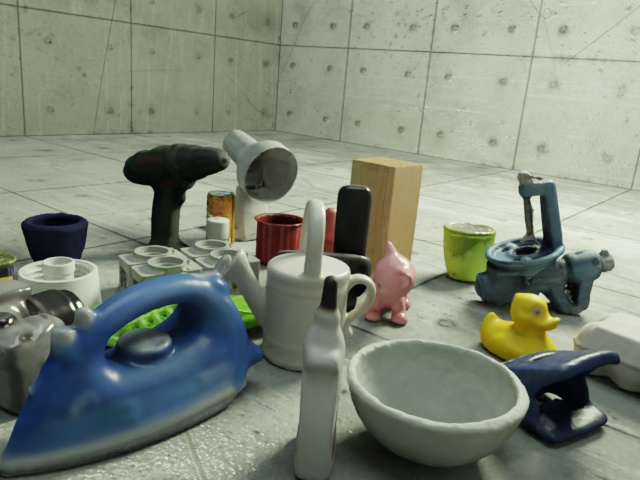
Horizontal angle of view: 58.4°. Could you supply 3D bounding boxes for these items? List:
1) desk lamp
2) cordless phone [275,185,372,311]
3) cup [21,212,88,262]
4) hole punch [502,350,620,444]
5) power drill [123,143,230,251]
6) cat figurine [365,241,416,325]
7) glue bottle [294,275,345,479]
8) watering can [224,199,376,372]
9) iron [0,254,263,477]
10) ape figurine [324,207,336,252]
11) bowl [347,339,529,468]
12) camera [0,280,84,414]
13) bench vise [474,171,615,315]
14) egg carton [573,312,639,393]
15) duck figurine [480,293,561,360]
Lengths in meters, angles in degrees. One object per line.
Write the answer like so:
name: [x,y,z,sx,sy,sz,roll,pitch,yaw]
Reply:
desk lamp: [-0.145,-0.109,1.162,0.118,0.213,0.202,-7,20,-37]
cordless phone: [0.008,0.003,0.864,0.147,0.185,0.094,4,16,-4]
cup: [-0.402,0.010,0.877,0.092,0.095,0.117,0,17,-18]
hole punch: [0.242,0.146,0.605,0.109,0.091,0.100,-5,19,-32]
power drill: [-0.247,-0.067,0.989,0.228,0.208,0.076,14,18,30]
cat figurine: [0.105,0.056,0.831,0.067,0.118,0.128,7,16,7]
glue bottle: [0.002,0.113,0.493,0.037,0.173,0.078,5,16,1]
watering can: [-0.022,0.048,0.680,0.173,0.194,0.100,-3,17,-25]
iron: [-0.171,0.102,0.539,0.118,0.141,0.259,16,19,34]
ape figurine: [0.023,-0.018,1.118,0.077,0.092,0.076,13,17,25]
bowl: [0.105,0.161,0.539,0.167,0.075,0.167,5,16,-1]
camera: [-0.307,0.093,0.602,0.142,0.101,0.137,13,17,26]
bench vise: [0.361,0.001,0.917,0.208,0.220,0.121,0,17,-19]
egg carton: [0.395,0.144,0.701,0.107,0.069,0.149,-10,22,-43]
duck figurine: [0.264,0.110,0.748,0.104,0.086,0.078,19,21,40]
